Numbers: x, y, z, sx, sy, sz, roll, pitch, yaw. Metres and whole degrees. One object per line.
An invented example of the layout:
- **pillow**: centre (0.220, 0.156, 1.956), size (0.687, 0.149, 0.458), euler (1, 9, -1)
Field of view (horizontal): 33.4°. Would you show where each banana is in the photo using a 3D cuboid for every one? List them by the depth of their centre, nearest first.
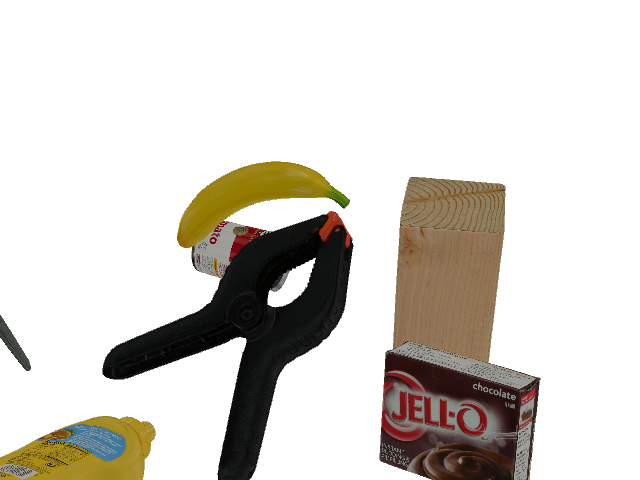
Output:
- **banana**: centre (-0.072, -0.039, 1.056), size (0.198, 0.069, 0.037), euler (-13, 20, 27)

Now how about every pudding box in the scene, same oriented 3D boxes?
- **pudding box**: centre (0.100, 0.131, 0.779), size (0.114, 0.090, 0.039), euler (12, 19, 31)

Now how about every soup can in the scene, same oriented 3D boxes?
- **soup can**: centre (-0.092, 0.016, 1.257), size (0.102, 0.068, 0.068), euler (13, 5, 20)

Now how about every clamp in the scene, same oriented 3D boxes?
- **clamp**: centre (-0.036, 0.060, 0.633), size (0.171, 0.120, 0.039), euler (-42, -22, -2)

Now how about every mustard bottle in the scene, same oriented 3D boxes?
- **mustard bottle**: centre (-0.198, 0.185, 0.854), size (0.096, 0.058, 0.191), euler (6, 15, 30)

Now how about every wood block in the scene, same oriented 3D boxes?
- **wood block**: centre (0.117, 0.054, 0.996), size (0.091, 0.206, 0.090), euler (5, 32, 8)

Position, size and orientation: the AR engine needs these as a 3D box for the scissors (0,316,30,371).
- **scissors**: centre (-0.345, 0.033, 1.076), size (0.016, 0.201, 0.096), euler (-26, 26, 22)
